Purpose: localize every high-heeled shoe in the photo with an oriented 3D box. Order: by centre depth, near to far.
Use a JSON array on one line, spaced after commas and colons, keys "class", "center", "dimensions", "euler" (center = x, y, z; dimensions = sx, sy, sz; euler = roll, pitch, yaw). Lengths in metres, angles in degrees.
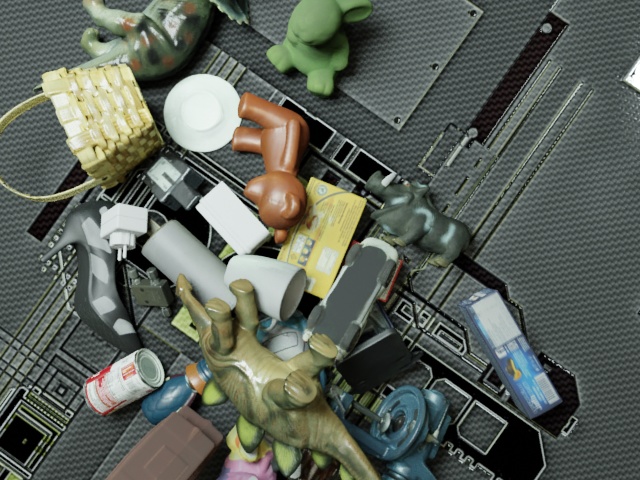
[{"class": "high-heeled shoe", "center": [-0.331, 0.060, 0.868], "dimensions": [0.145, 0.086, 0.248], "euler": [-48, 115, -36]}]

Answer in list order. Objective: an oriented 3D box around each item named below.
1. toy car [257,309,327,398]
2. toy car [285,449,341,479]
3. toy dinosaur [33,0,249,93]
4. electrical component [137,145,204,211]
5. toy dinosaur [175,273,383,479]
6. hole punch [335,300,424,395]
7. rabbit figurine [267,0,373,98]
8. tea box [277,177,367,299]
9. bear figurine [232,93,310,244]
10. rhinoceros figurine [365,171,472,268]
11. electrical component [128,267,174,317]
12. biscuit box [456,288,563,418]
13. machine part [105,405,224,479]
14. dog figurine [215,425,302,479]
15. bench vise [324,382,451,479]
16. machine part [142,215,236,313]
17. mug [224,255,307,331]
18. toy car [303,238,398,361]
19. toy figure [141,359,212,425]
[{"class": "toy car", "center": [-0.049, 0.194, 0.830], "dimensions": [0.109, 0.103, 0.161], "euler": [-19, 87, 1]}, {"class": "toy car", "center": [-0.038, 0.403, 0.850], "dimensions": [0.089, 0.053, 0.202], "euler": [34, 88, -2]}, {"class": "toy dinosaur", "center": [-0.249, -0.334, 0.842], "dimensions": [0.192, 0.131, 0.404], "euler": [40, 95, 1]}, {"class": "electrical component", "center": [-0.223, -0.087, 0.845], "dimensions": [0.119, 0.047, 0.075], "euler": [37, 88, 23]}, {"class": "toy dinosaur", "center": [-0.048, 0.210, 0.717], "dimensions": [0.472, 0.105, 0.198], "euler": [40, 132, 21]}, {"class": "hole punch", "center": [0.074, 0.167, 0.843], "dimensions": [0.142, 0.092, 0.115], "euler": [-31, 130, -1]}, {"class": "rabbit figurine", "center": [0.007, -0.309, 0.807], "dimensions": [0.121, 0.170, 0.159], "euler": [42, 90, 1]}, {"class": "tea box", "center": [-0.002, -0.003, 0.850], "dimensions": [0.098, 0.068, 0.169], "euler": [24, 88, 1]}, {"class": "bear figurine", "center": [-0.078, -0.104, 0.808], "dimensions": [0.132, 0.120, 0.196], "euler": [14, 62, -9]}, {"class": "rhinoceros figurine", "center": [0.150, -0.035, 0.848], "dimensions": [0.190, 0.073, 0.112], "euler": [34, 90, 1]}, {"class": "electrical component", "center": [-0.270, 0.084, 0.858], "dimensions": [0.063, 0.021, 0.093], "euler": [-1, 123, 18]}, {"class": "biscuit box", "center": [0.297, 0.176, 0.847], "dimensions": [0.059, 0.063, 0.202], "euler": [-30, 89, -1]}, {"class": "machine part", "center": [-0.241, 0.348, 0.762], "dimensions": [0.087, 0.201, 0.201], "euler": [36, 45, 9]}, {"class": "dog figurine", "center": [-0.134, 0.384, 0.818], "dimensions": [0.108, 0.192, 0.219], "euler": [31, 124, -28]}, {"class": "bench vise", "center": [0.091, 0.302, 0.807], "dimensions": [0.240, 0.129, 0.223], "euler": [37, 81, -16]}, {"class": "machine part", "center": [-0.193, 0.050, 0.846], "dimensions": [0.243, 0.079, 0.079], "euler": [42, 89, 0]}, {"class": "mug", "center": [-0.087, 0.072, 0.787], "dimensions": [0.107, 0.081, 0.109], "euler": [23, 107, 19]}, {"class": "toy car", "center": [0.049, 0.084, 0.797], "dimensions": [0.074, 0.056, 0.202], "euler": [26, 68, 16]}, {"class": "toy figure", "center": [-0.209, 0.230, 0.852], "dimensions": [0.154, 0.058, 0.064], "euler": [-34, 91, -3]}]
